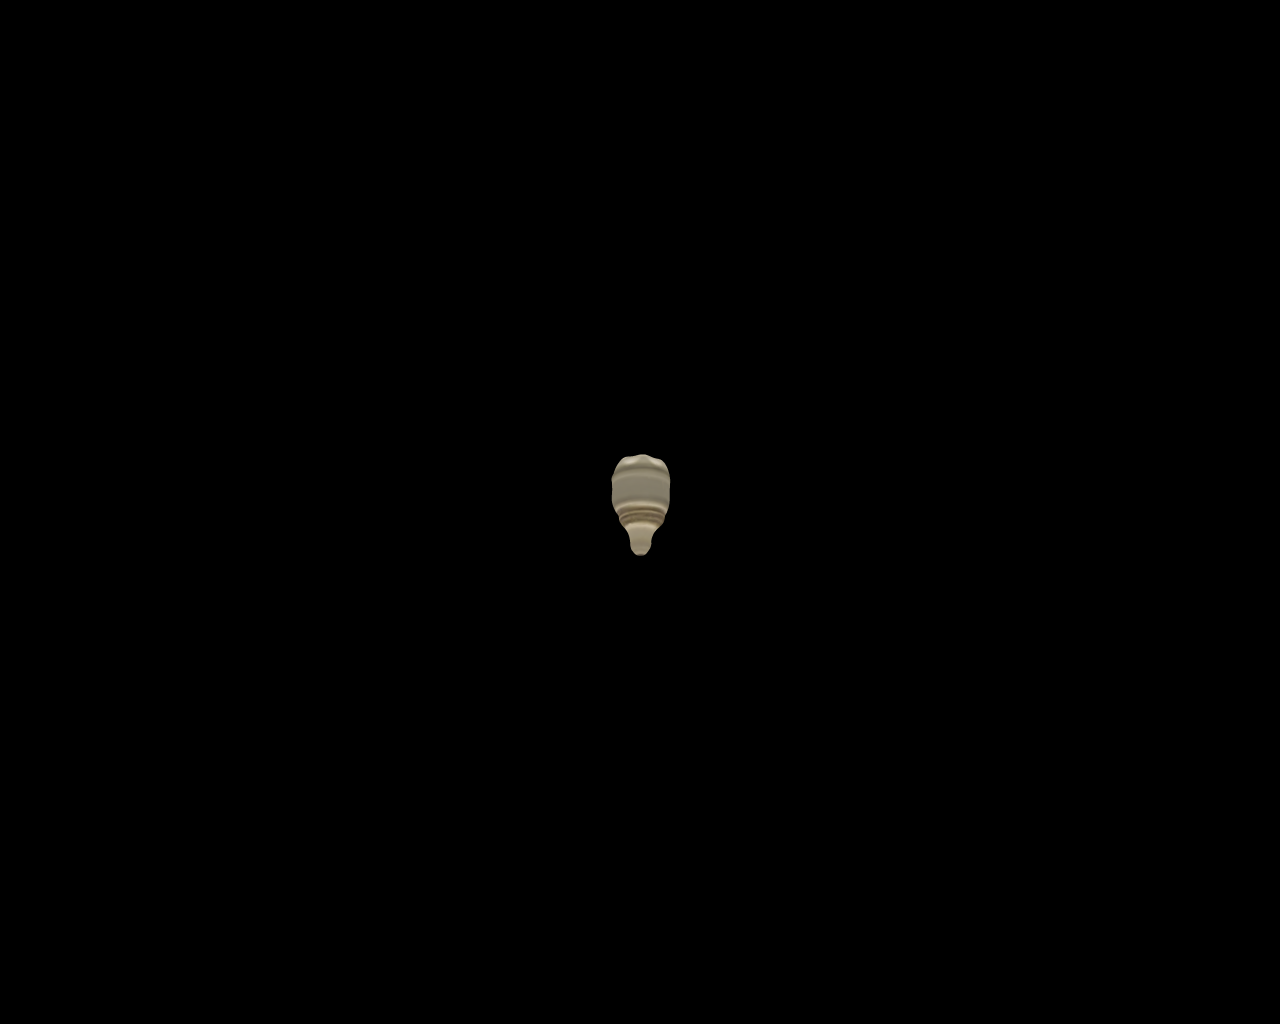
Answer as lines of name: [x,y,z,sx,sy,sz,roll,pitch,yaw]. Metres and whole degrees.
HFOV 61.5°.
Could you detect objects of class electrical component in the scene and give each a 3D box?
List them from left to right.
electrical component: [0.001,-0.003,0.650,0.035,0.061,0.035,0,-20,0]
